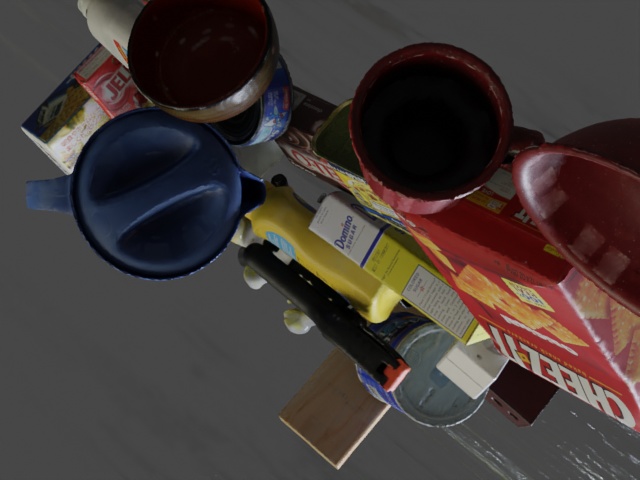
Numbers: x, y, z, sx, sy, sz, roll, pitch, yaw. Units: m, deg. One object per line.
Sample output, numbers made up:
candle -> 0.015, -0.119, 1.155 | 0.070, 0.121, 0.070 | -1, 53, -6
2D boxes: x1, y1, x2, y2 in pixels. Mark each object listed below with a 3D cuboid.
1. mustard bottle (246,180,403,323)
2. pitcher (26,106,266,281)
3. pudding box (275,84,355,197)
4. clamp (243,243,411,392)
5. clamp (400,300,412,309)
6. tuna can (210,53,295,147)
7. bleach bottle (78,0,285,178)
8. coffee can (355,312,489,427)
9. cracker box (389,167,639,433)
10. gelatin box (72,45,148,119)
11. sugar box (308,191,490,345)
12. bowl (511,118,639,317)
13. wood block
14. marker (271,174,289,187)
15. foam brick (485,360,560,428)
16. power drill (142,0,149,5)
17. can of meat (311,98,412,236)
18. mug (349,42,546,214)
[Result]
mustard bottle -> -0.006, 0.001, 1.018 | 0.192, 0.058, 0.096 | 36, 177, 18
pitcher -> -0.146, -0.043, 0.924 | 0.149, 0.145, 0.243 | 43, 178, -7
pudding box -> 0.004, -0.082, 0.899 | 0.114, 0.039, 0.090 | 33, 167, 39
clamp -> 0.014, 0.076, 1.007 | 0.164, 0.036, 0.210 | 35, -177, -29
clamp -> 0.074, 0.029, 1.112 | 0.171, 0.039, 0.120 | 39, 165, -28
tuna can -> -0.061, -0.119, 0.866 | 0.086, 0.033, 0.086 | 21, 119, 43
bleach bottle -> -0.140, -0.163, 1.028 | 0.251, 0.068, 0.102 | 39, 170, 22
coffee can -> 0.102, 0.130, 1.098 | 0.102, 0.102, 0.140 | 43, 172, -9
cracker box -> 0.157, 0.034, 0.737 | 0.164, 0.072, 0.213 | 30, 166, 47
gelatin box -> -0.203, -0.175, 1.118 | 0.030, 0.089, 0.073 | 34, 167, 42
sugar box -> 0.084, 0.019, 0.921 | 0.176, 0.048, 0.093 | 39, -160, 22
bowl -> 0.176, -0.010, 0.531 | 0.162, 0.055, 0.162 | 40, 169, 9
wood block -> 0.053, 0.154, 1.229 | 0.090, 0.206, 0.091 | 40, 170, 9
marker -> -0.038, -0.047, 1.250 | 0.020, 0.020, 0.121 | 37, 169, 20
foam brick -> 0.199, 0.150, 1.113 | 0.078, 0.051, 0.053 | 41, 169, 5
power drill -> -0.182, -0.249, 0.830 | 0.188, 0.057, 0.184 | 34, 167, 37
can of meat -> 0.055, -0.051, 0.799 | 0.102, 0.057, 0.083 | 31, 167, 46
mug -> 0.076, -0.060, 0.639 | 0.117, 0.093, 0.081 | 4, 172, 2
